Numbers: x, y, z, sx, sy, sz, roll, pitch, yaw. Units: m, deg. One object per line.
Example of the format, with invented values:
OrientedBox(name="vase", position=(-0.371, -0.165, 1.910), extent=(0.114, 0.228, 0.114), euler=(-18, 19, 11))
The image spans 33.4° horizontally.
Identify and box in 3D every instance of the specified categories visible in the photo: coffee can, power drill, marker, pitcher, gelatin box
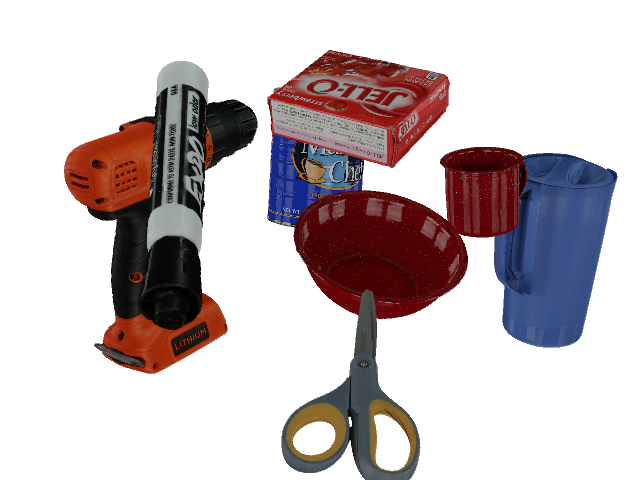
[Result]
OrientedBox(name="coffee can", position=(-0.003, -0.090, 1.146), extent=(0.103, 0.140, 0.103), euler=(4, 12, -1))
OrientedBox(name="power drill", position=(-0.112, -0.007, 0.816), extent=(0.057, 0.188, 0.184), euler=(15, 27, 34))
OrientedBox(name="marker", position=(-0.047, -0.018, 0.352), extent=(0.020, 0.020, 0.121), euler=(0, 43, -5))
OrientedBox(name="pitcher", position=(0.297, 0.016, 1.402), extent=(0.149, 0.243, 0.145), euler=(5, 23, 6))
OrientedBox(name="gelatin box", position=(0.024, -0.084, 0.658), extent=(0.089, 0.030, 0.073), euler=(17, 41, 27))

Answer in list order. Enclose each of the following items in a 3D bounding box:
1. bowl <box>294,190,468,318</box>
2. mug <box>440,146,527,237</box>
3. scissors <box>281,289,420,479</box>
OrientedBox(name="bowl", position=(0.052, 0.022, 0.990), extent=(0.162, 0.055, 0.162), euler=(6, 39, -5))
OrientedBox(name="mug", position=(0.193, -0.058, 1.221), extent=(0.117, 0.081, 0.093), euler=(-22, 28, -36))
OrientedBox(name="scissors", position=(0.012, 0.095, 0.726), extent=(0.096, 0.016, 0.202), euler=(-5, 32, -10))
